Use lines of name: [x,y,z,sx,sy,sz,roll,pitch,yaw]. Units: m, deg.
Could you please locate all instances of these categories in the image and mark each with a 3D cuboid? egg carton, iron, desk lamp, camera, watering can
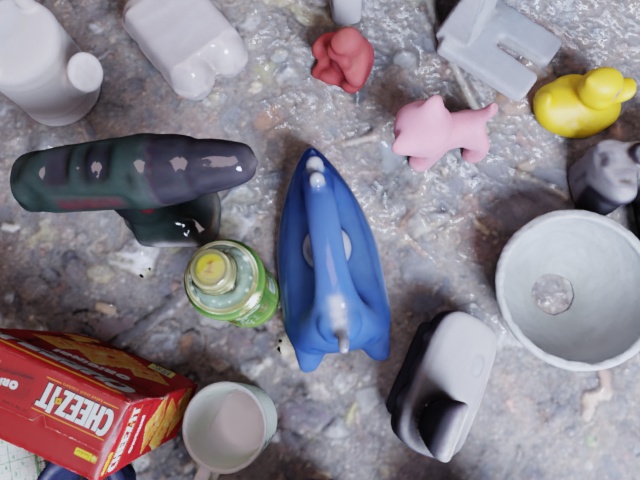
egg carton: [-0.159,-0.242,0.681,0.107,0.069,0.150,-39,81,-6]
iron: [0.005,0.002,0.593,0.118,0.141,0.258,-10,79,-1]
desk lamp: [0.186,-0.282,0.610,0.203,0.213,0.118,35,81,7]
camera: [0.364,-0.043,0.618,0.143,0.101,0.137,-5,79,0]
watering can: [-0.313,-0.205,0.612,0.173,0.194,0.101,3,79,2]

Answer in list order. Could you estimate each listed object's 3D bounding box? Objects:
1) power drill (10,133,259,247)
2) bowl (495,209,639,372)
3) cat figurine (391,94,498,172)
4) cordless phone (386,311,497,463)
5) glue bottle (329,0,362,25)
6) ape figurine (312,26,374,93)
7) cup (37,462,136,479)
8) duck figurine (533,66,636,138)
power drill: [-0.164,-0.048,0.572,0.229,0.208,0.075,-2,79,1]
bowl: [0.263,0.055,0.613,0.167,0.075,0.167,0,79,1]
cat figurine: [0.133,-0.124,0.629,0.128,0.118,0.067,-13,79,-2]
cordless phone: [0.128,0.138,0.542,0.094,0.185,0.148,20,80,5]
glue bottle: [0.027,-0.320,0.641,0.037,0.173,0.078,-9,79,0]
ape figurine: [0.029,-0.215,0.661,0.076,0.092,0.078,-23,79,-3]
cup: [-0.229,0.238,0.574,0.091,0.095,0.118,-25,79,-4]
duck figurine: [0.302,-0.164,0.650,0.104,0.086,0.077,-1,79,1]
